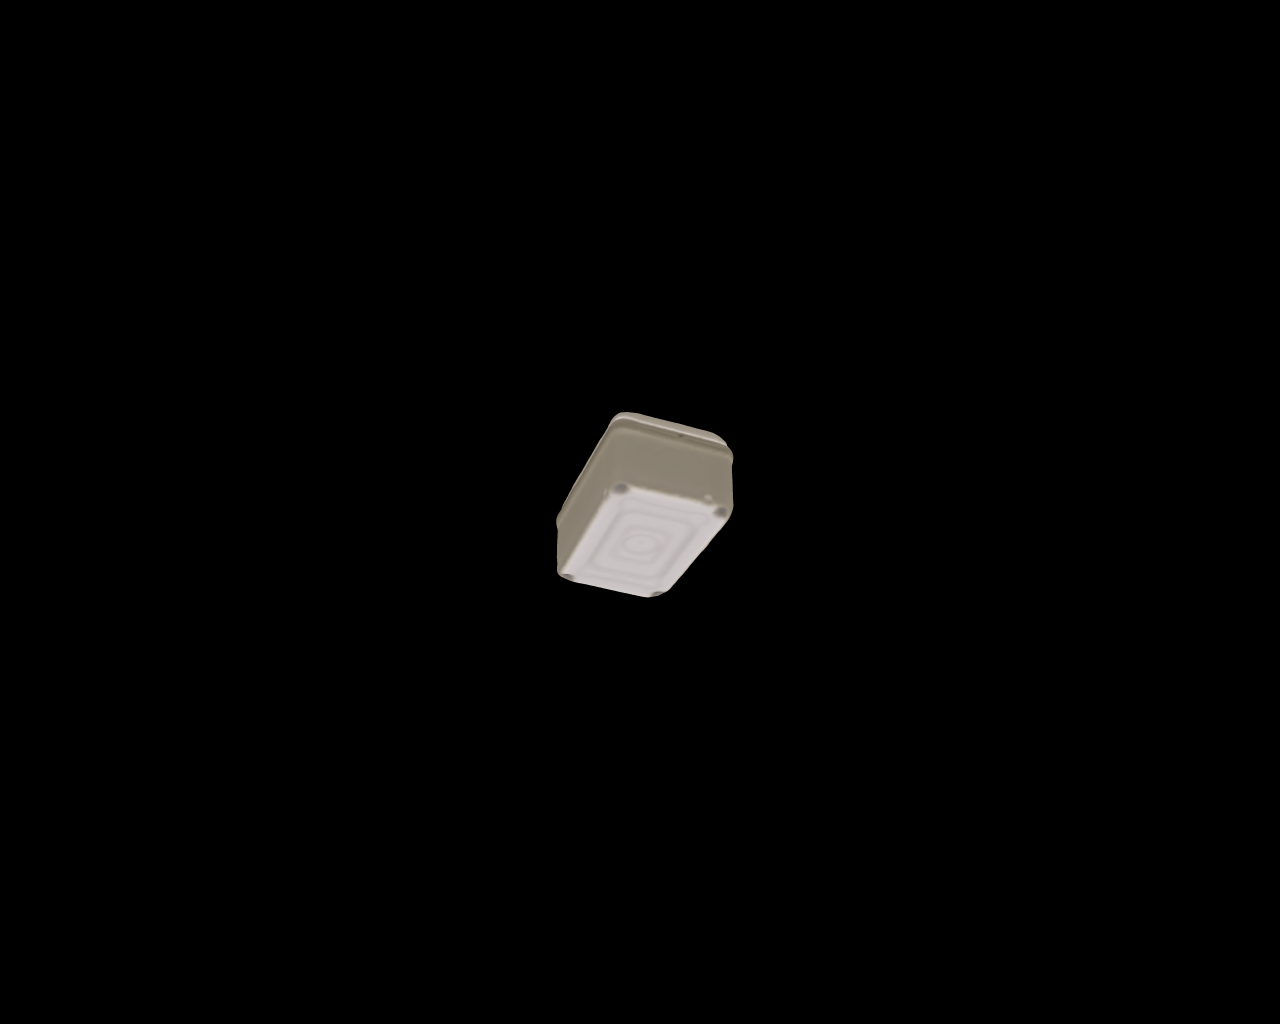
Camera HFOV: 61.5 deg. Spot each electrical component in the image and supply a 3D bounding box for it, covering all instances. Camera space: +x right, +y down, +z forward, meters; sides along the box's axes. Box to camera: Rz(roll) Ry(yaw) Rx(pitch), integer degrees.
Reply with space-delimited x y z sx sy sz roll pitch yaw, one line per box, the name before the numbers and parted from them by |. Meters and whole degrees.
electrical component | 0.001 -0.003 0.650 0.078 0.057 0.113 13 -38 -18
